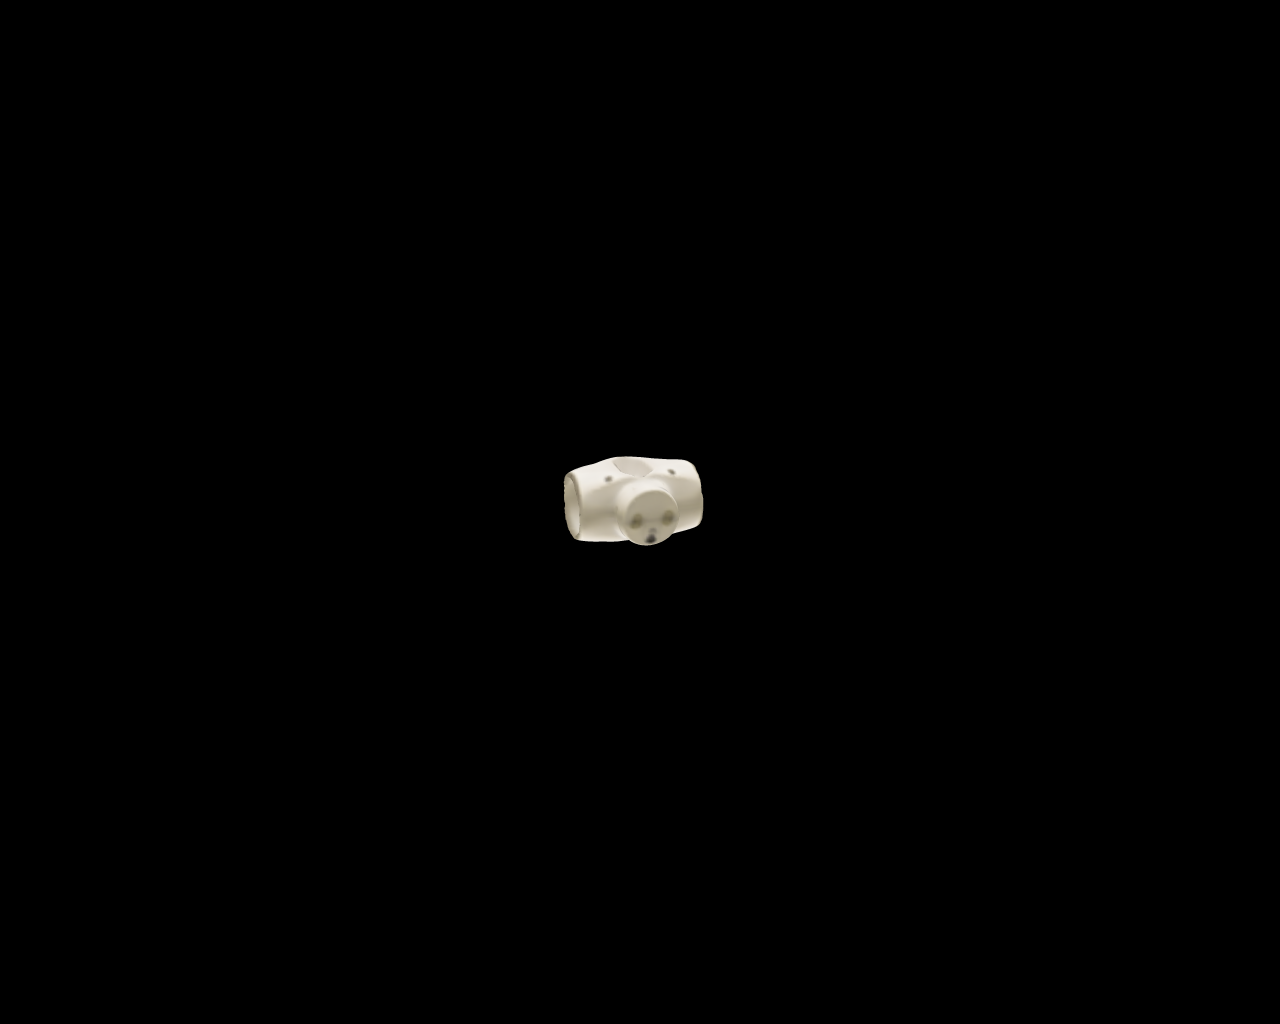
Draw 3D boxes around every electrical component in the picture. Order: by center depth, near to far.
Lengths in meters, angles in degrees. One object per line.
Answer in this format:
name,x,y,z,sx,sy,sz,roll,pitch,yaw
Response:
electrical component,0.001,-0.003,0.650,0.077,0.043,0.079,-6,20,-16
